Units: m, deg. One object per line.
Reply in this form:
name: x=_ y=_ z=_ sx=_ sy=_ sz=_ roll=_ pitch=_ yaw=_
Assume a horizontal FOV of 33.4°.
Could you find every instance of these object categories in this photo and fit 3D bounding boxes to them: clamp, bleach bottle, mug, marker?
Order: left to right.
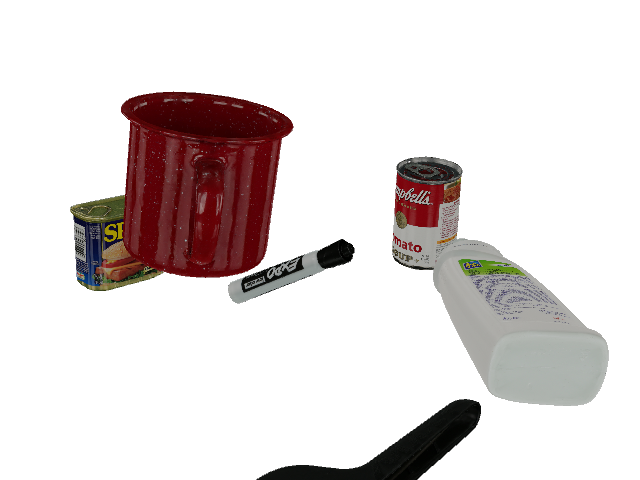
mug: x=-0.064 y=-0.026 z=0.579 sx=0.093 sy=0.081 sz=0.117 roll=3 pitch=21 yaw=-13
marker: x=-0.023 y=0.025 z=0.845 sx=0.121 sy=0.020 sz=0.020 roll=-21 pitch=-12 yaw=33
clamp: x=0.022 y=0.162 z=0.650 sx=0.210 sy=0.036 sz=0.164 roll=-6 pitch=29 yaw=3
bleach bottle: x=0.165 y=0.057 z=0.958 sx=0.102 sy=0.068 sz=0.251 roll=5 pitch=21 yaw=-9

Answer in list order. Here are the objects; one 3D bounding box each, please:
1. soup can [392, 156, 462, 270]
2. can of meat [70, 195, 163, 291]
soup can: x=0.111 y=-0.029 z=1.119 sx=0.068 sy=0.102 sz=0.068 roll=1 pitch=26 yaw=-1
can of meat: x=-0.216 y=0.001 z=1.154 sx=0.101 sy=0.084 sz=0.058 roll=-15 pitch=25 yaw=-40
